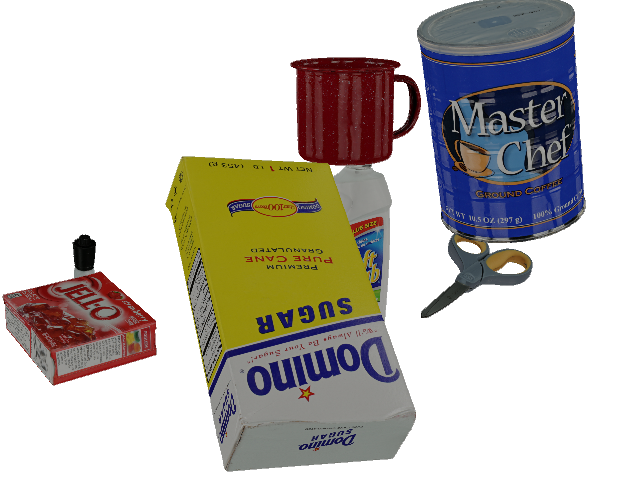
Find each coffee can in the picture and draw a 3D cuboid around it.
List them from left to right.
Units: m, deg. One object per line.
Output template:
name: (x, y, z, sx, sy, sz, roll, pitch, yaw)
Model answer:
coffee can: (0.125, -0.084, 0.729, 0.103, 0.140, 0.103, -9, 27, 4)

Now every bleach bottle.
bleach bottle: (0.031, 0.017, 1.258, 0.102, 0.251, 0.068, -2, 16, -18)

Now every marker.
marker: (-0.201, 0.050, 0.906, 0.020, 0.121, 0.020, 5, 27, -3)

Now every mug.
mug: (0.032, -0.112, 0.912, 0.117, 0.081, 0.093, -7, 17, -24)

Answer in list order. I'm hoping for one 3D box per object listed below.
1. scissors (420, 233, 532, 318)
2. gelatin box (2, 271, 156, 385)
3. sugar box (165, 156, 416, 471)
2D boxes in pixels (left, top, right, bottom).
scissors: (0.132, 0.029, 1.042, 0.201, 0.016, 0.096, -13, 39, -44)
gelatin box: (-0.161, 0.055, 0.709, 0.073, 0.030, 0.089, -14, 29, -31)
sugar box: (-0.020, 0.032, 0.563, 0.093, 0.176, 0.048, 0, -43, -23)
